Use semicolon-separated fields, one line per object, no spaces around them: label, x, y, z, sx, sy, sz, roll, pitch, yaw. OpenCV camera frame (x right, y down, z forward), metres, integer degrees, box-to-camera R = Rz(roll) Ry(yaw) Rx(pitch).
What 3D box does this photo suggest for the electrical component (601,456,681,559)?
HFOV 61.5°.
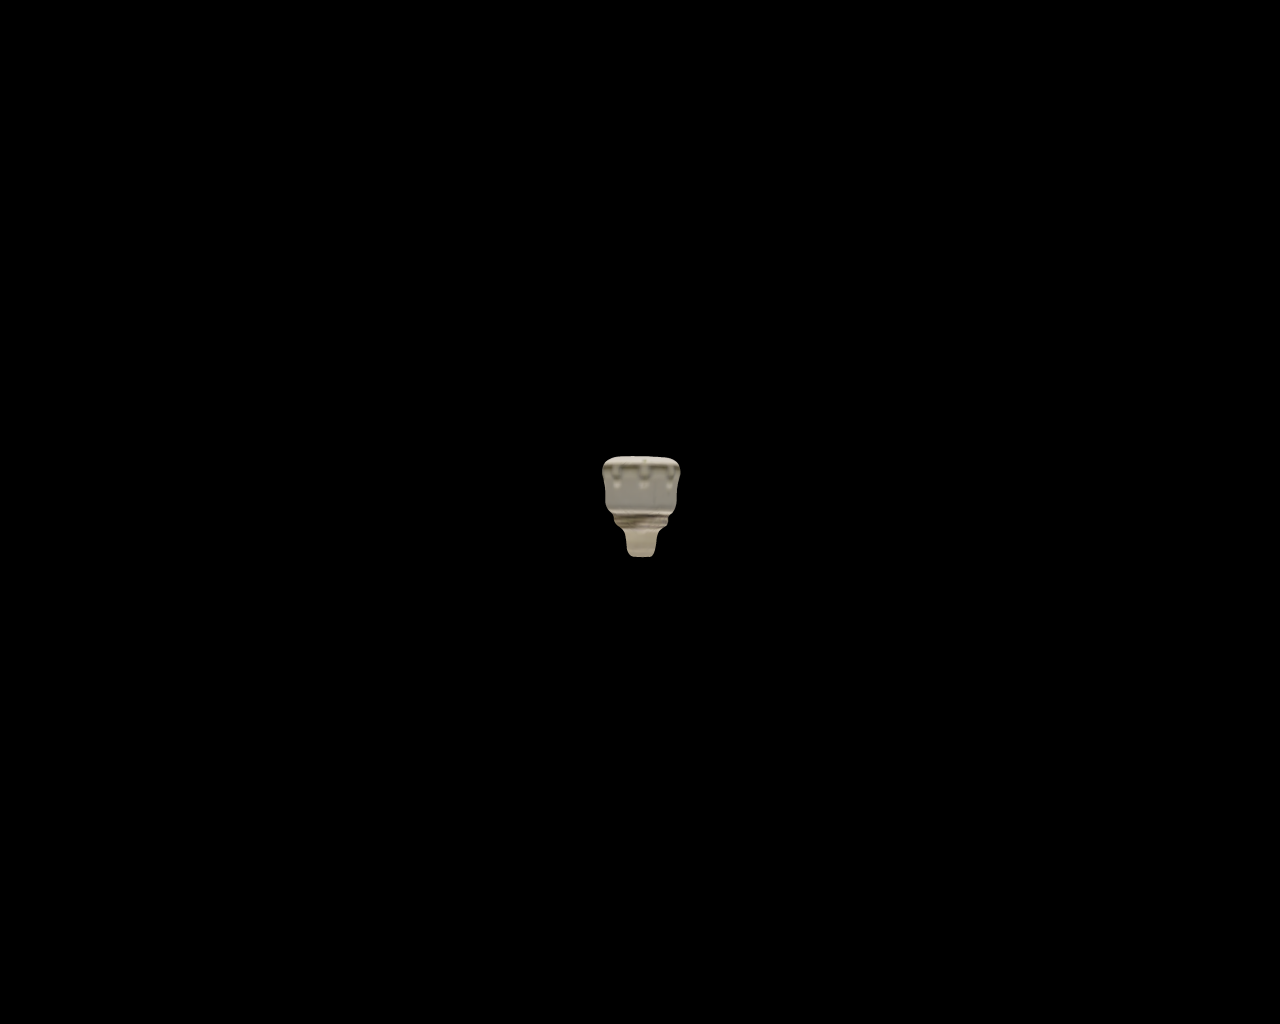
electrical component;0.001;-0.003;0.650;0.048;0.062;0.048;0;0;0
